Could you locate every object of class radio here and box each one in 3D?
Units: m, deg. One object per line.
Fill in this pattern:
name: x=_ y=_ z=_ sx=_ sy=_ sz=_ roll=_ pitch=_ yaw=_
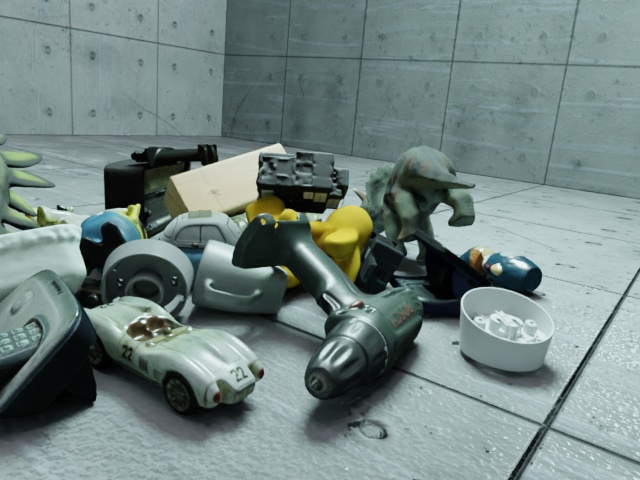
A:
radio: x=-0.315 y=-0.086 z=1.004 sx=0.073 sy=0.131 sz=0.229 roll=7 pitch=14 yaw=7

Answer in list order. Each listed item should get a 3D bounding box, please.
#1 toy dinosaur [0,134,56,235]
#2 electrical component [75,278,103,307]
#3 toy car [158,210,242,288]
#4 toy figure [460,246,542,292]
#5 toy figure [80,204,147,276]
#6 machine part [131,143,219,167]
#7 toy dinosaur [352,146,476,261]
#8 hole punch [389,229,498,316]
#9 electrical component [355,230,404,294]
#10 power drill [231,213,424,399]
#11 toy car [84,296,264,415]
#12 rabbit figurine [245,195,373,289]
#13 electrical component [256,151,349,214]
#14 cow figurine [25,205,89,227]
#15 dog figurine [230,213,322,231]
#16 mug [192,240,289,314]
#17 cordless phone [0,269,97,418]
toy dinosaur: x=-0.465 y=-0.079 z=0.709 sx=0.198 sy=0.105 sz=0.472 roll=10 pitch=34 yaw=-47
electrical component: x=-0.257 y=0.064 z=0.651 sx=0.094 sy=0.021 sz=0.063 roll=9 pitch=15 yaw=11
toy car: x=-0.161 y=0.009 z=0.744 sx=0.162 sy=0.102 sz=0.109 roll=5 pitch=13 yaw=-10
toy figure: x=0.285 y=0.042 z=0.870 sx=0.064 sy=0.058 sz=0.155 roll=42 pitch=-8 yaw=-31
toy figure: x=-0.274 y=0.005 z=0.711 sx=0.082 sy=0.089 sz=0.180 roll=-8 pitch=11 yaw=-15
machine part: x=-0.238 y=-0.139 z=0.893 sx=0.139 sy=0.039 sz=0.084 roll=1 pitch=2 yaw=19
toy dinosaur: x=0.153 y=-0.079 z=0.876 sx=0.131 sy=0.192 sz=0.404 roll=-8 pitch=-18 yaw=-17
hole punch: x=0.167 y=0.058 z=0.737 sx=0.115 sy=0.092 sz=0.142 roll=31 pitch=4 yaw=-17
electrical component: x=0.080 y=0.036 z=0.755 sx=0.048 sy=0.074 sz=0.119 roll=28 pitch=9 yaw=-8
power drill: x=0.003 y=0.056 z=0.558 sx=0.207 sy=0.086 sz=0.232 roll=36 pitch=23 yaw=28
toy car: x=-0.142 y=0.098 z=0.488 sx=0.202 sy=0.056 sz=0.073 roll=14 pitch=16 yaw=32
rabbit figurine: x=-0.002 y=-0.002 z=0.745 sx=0.173 sy=0.121 sz=0.163 roll=-17 pitch=28 yaw=-17
electrical component: x=-0.026 y=-0.082 z=0.787 sx=0.134 sy=0.058 sz=0.115 roll=4 pitch=-14 yaw=-7
cow figurine: x=-0.386 y=-0.016 z=0.832 sx=0.168 sy=0.068 sz=0.098 roll=20 pitch=15 yaw=37
dog figurine: x=-0.086 y=-0.014 z=0.905 sx=0.191 sy=0.121 sz=0.172 roll=-14 pitch=-17 yaw=-7
mug: x=-0.093 y=0.052 z=0.645 sx=0.107 sy=0.080 sz=0.109 roll=13 pitch=8 yaw=-7
cordless phone: x=-0.282 y=0.092 z=0.420 sx=0.184 sy=0.088 sz=0.147 roll=-11 pitch=21 yaw=-35
